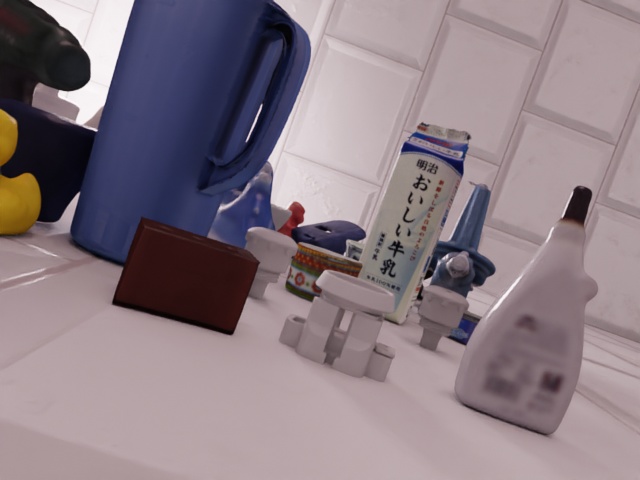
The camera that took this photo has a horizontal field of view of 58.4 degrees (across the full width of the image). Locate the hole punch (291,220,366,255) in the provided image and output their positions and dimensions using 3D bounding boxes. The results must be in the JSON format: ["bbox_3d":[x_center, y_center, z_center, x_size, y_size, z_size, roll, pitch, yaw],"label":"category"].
[{"bbox_3d":[0.009,0.003,0.945,0.101,0.091,0.108,18,4,-33],"label":"hole punch"}]

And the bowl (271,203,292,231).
[{"bbox_3d":[-0.138,-0.045,1.008,0.167,0.075,0.167,20,3,-1],"label":"bowl"}]

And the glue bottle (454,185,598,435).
[{"bbox_3d":[0.159,0.044,0.406,0.078,0.173,0.037,20,3,2],"label":"glue bottle"}]

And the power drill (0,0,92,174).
[{"bbox_3d":[-0.357,-0.174,0.638,0.228,0.208,0.076,21,3,27],"label":"power drill"}]

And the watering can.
[{"bbox_3d":[-0.379,-0.182,0.789,0.100,0.194,0.173,22,4,32],"label":"watering can"}]

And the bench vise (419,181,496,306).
[{"bbox_3d":[0.224,0.017,0.859,0.121,0.220,0.207,19,3,-7],"label":"bench vise"}]

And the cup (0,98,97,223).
[{"bbox_3d":[-0.255,-0.068,0.500,0.118,0.095,0.091,18,4,-33],"label":"cup"}]

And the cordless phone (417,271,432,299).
[{"bbox_3d":[0.167,0.006,1.020,0.094,0.185,0.148,21,3,22],"label":"cordless phone"}]

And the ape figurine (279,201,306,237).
[{"bbox_3d":[-0.056,-0.030,1.102,0.076,0.092,0.078,20,3,4],"label":"ape figurine"}]

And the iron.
[{"bbox_3d":[-0.095,-0.051,0.775,0.119,0.141,0.258,19,3,-16],"label":"iron"}]

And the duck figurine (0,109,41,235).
[{"bbox_3d":[-0.242,-0.054,0.408,0.077,0.086,0.105,21,3,21],"label":"duck figurine"}]
